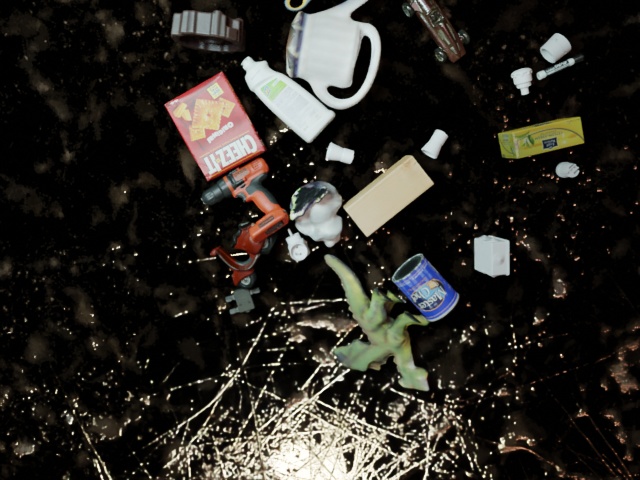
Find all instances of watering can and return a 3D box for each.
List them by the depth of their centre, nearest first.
[{"bbox_3d":[0.040,-0.490,1.223,0.224,0.104,0.346,10,97,-2],"label":"watering can"}]

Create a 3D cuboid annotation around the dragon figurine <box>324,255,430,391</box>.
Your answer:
[{"bbox_3d":[0.125,0.237,1.320,0.411,0.123,0.240,36,104,3],"label":"dragon figurine"}]

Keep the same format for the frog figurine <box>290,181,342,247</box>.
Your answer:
[{"bbox_3d":[0.004,-0.065,1.290,0.138,0.124,0.157,-48,132,-3],"label":"frog figurine"}]
